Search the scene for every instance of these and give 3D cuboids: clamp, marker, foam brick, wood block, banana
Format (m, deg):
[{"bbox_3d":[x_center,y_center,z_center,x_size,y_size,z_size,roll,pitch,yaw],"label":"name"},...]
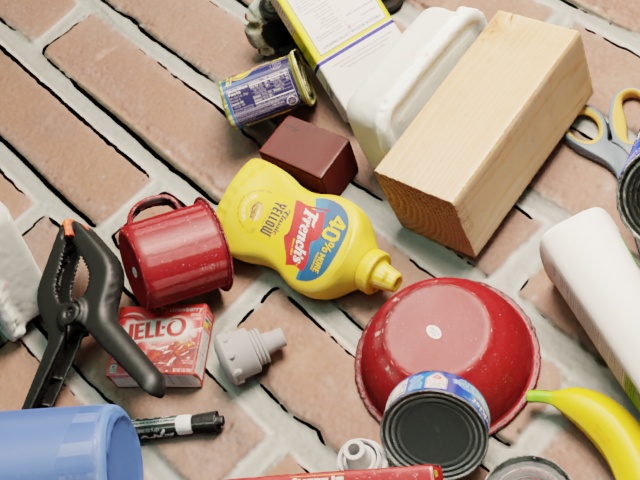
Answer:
[{"bbox_3d":[-0.226,0.081,0.983,0.165,0.036,0.210,-28,59,18],"label":"clamp"},{"bbox_3d":[-0.143,0.166,0.945,0.121,0.020,0.020,-8,56,12],"label":"marker"},{"bbox_3d":[-0.010,-0.078,1.047,0.078,0.051,0.053,26,67,29],"label":"foam brick"},{"bbox_3d":[0.154,-0.099,0.980,0.091,0.090,0.206,25,69,36],"label":"wood block"},{"bbox_3d":[0.230,0.185,0.814,0.070,0.037,0.198,-34,51,15],"label":"banana"}]

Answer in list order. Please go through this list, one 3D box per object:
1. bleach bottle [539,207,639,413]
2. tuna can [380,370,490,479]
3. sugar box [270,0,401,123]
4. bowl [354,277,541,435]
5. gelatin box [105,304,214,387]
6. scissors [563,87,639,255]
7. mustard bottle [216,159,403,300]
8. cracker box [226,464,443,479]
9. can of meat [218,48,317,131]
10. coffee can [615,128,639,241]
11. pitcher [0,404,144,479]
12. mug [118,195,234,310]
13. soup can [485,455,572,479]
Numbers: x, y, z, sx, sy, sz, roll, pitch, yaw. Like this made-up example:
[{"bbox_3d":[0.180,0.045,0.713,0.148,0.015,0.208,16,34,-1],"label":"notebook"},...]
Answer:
[{"bbox_3d":[0.259,0.098,0.834,0.068,0.102,0.251,-28,60,7],"label":"bleach bottle"},{"bbox_3d":[0.092,0.147,0.846,0.086,0.086,0.033,-3,24,15],"label":"tuna can"},{"bbox_3d":[0.021,-0.216,1.079,0.093,0.048,0.176,-31,93,-6],"label":"sugar box"},{"bbox_3d":[0.103,0.089,0.902,0.162,0.055,0.162,-8,55,12],"label":"bowl"},{"bbox_3d":[-0.148,0.097,0.985,0.089,0.030,0.073,-2,57,15],"label":"gelatin box"},{"bbox_3d":[0.263,-0.060,0.977,0.096,0.016,0.201,3,58,20],"label":"scissors"},{"bbox_3d":[-0.007,0.001,0.987,0.192,0.058,0.096,27,85,28],"label":"mustard bottle"},{"bbox_3d":[0.014,0.273,0.756,0.164,0.072,0.214,-7,77,12],"label":"cracker box"},{"bbox_3d":[-0.053,-0.152,1.084,0.084,0.057,0.102,-19,10,7],"label":"can of meat"},{"bbox_3d":[0.309,-0.065,0.882,0.103,0.103,0.140,10,34,22],"label":"coffee can"},{"bbox_3d":[-0.277,0.216,0.897,0.243,0.149,0.145,-8,41,8],"label":"pitcher"},{"bbox_3d":[-0.140,0.006,0.989,0.081,0.093,0.117,-18,62,-21],"label":"mug"},{"bbox_3d":[0.155,0.207,0.778,0.068,0.102,0.068,-8,56,11],"label":"soup can"}]
